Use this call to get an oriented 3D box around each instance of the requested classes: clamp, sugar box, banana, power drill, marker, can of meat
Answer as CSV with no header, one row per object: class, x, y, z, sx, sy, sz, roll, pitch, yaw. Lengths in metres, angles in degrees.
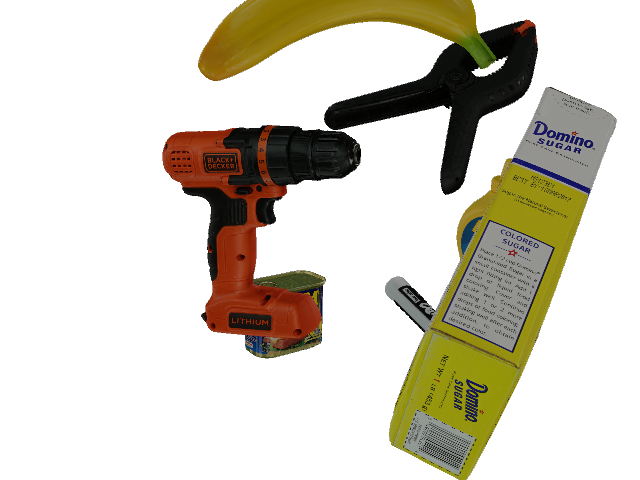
clamp,0.129,-0.128,0.966,0.209,0.036,0.165,-34,48,-15
sugar box,0.089,0.016,0.503,0.048,0.093,0.176,26,50,11
banana,0.018,-0.137,0.648,0.197,0.069,0.037,-7,-15,-20
power drill,-0.045,-0.010,0.945,0.185,0.188,0.057,2,17,25
marker,0.084,0.063,0.804,0.020,0.020,0.121,0,26,-28
can of meat,-0.044,0.089,1.290,0.101,0.084,0.058,-10,19,-36

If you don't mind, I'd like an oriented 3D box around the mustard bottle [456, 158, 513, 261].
mustard bottle,0.186,0.011,1.092,0.096,0.192,0.058,12,18,21
